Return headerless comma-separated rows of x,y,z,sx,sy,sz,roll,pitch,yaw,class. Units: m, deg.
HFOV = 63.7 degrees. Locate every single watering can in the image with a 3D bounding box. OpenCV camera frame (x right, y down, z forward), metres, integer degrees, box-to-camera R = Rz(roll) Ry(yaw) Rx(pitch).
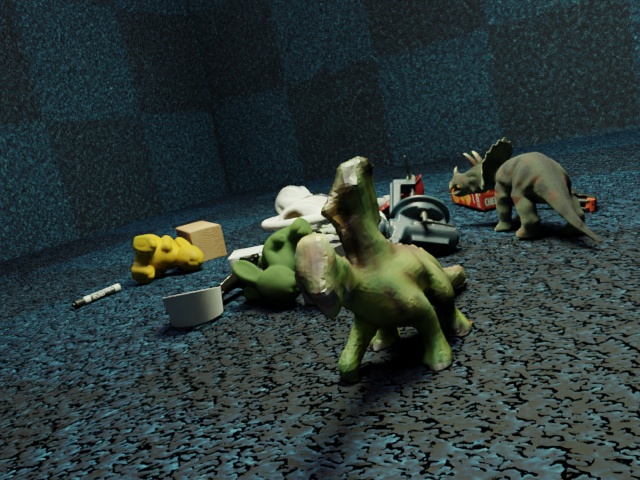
0.005,-0.075,1.493,0.346,0.103,0.227,-9,11,18,watering can

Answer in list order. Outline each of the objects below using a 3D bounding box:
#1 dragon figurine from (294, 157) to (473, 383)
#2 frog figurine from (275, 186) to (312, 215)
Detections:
0.088,0.013,0.623,0.121,0.241,0.415,-12,11,30,dragon figurine
-0.081,-0.127,1.845,0.160,0.120,0.139,15,60,50,frog figurine
